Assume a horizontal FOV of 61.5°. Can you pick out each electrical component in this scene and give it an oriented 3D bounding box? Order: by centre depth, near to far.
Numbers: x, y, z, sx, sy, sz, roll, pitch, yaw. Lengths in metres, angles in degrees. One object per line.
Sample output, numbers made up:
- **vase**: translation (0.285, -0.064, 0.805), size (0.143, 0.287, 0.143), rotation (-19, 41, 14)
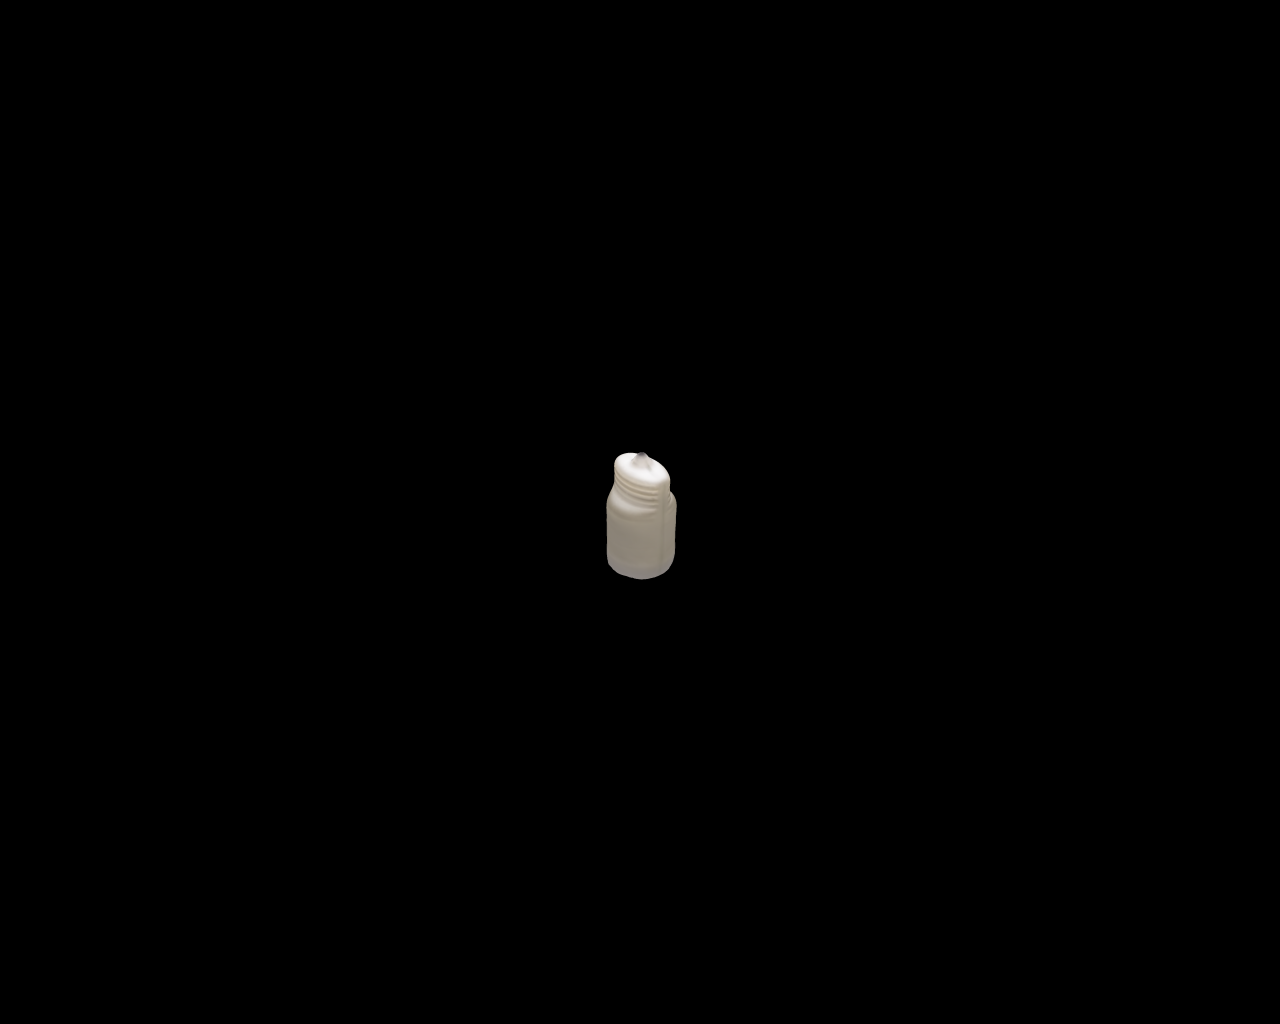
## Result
- **electrical component**: translation (0.001, -0.003, 0.650), size (0.043, 0.080, 0.043), rotation (0, 34, 0)
